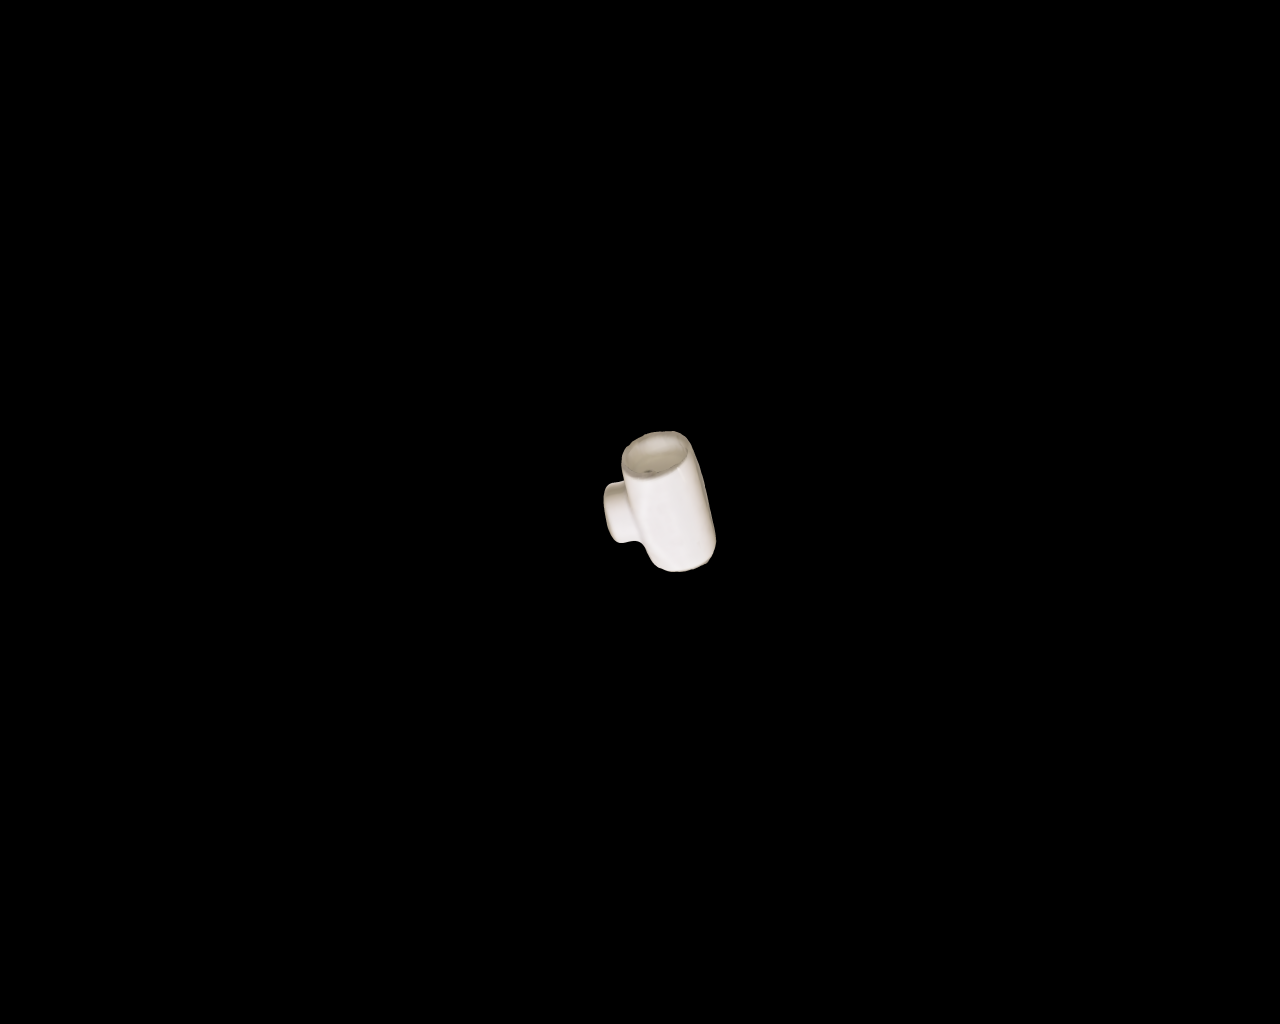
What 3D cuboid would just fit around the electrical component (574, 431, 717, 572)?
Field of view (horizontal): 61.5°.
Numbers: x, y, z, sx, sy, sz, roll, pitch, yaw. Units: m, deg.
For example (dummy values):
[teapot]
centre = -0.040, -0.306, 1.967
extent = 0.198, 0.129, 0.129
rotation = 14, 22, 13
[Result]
[electrical component]
centre = 0.001, -0.003, 0.650
extent = 0.079, 0.077, 0.044
rotation = -11, 39, 9
